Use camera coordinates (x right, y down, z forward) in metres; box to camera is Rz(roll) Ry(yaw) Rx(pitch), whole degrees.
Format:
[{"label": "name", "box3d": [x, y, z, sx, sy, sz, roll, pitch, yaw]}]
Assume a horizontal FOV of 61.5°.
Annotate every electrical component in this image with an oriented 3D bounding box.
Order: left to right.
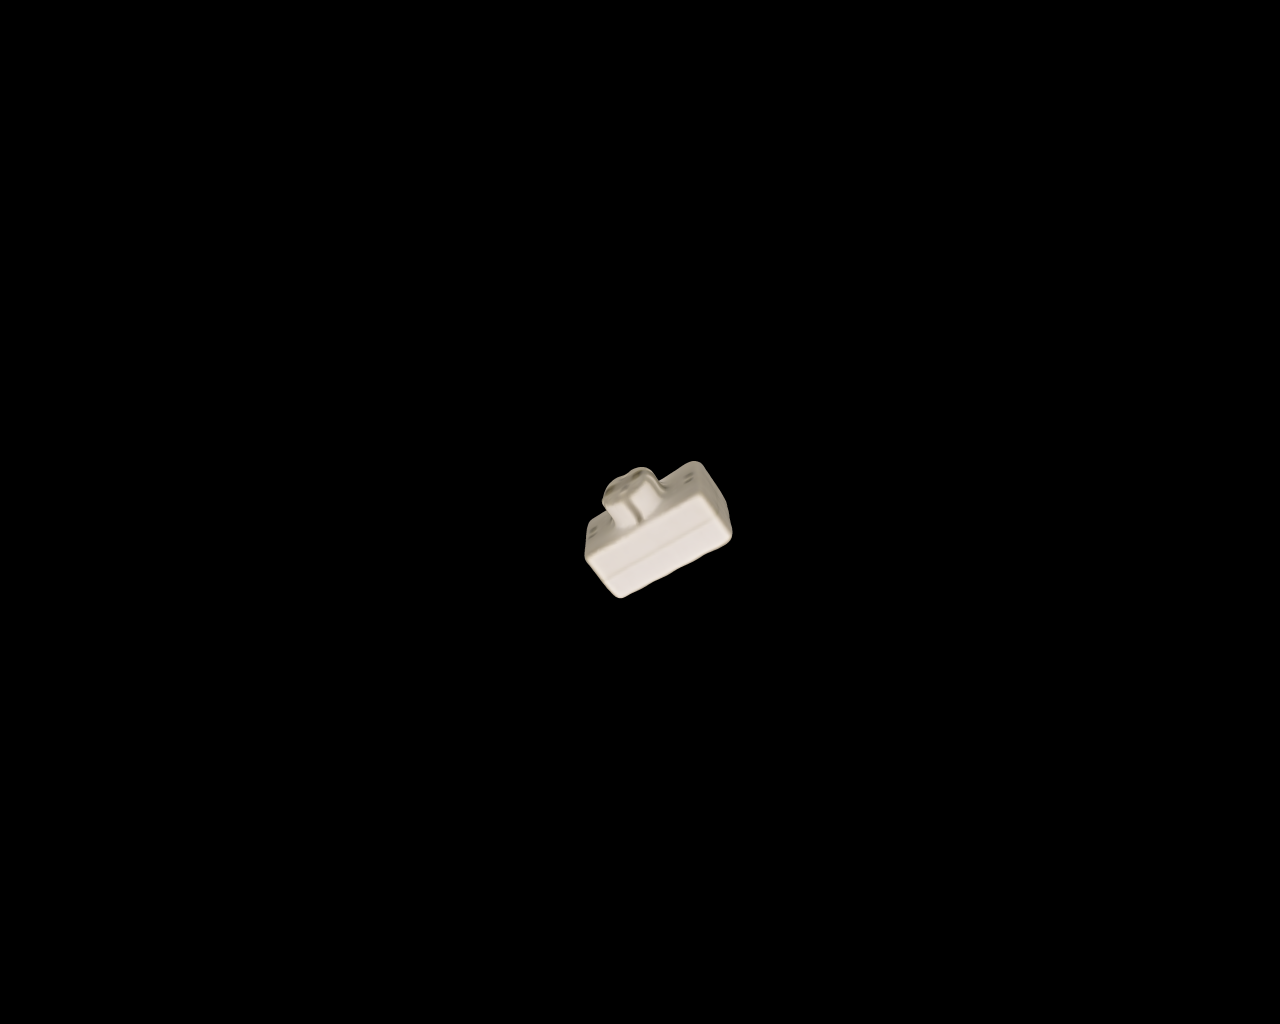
[{"label": "electrical component", "box3d": [0.001, -0.003, 0.650, 0.083, 0.075, 0.047, -30, 23, 14]}]
